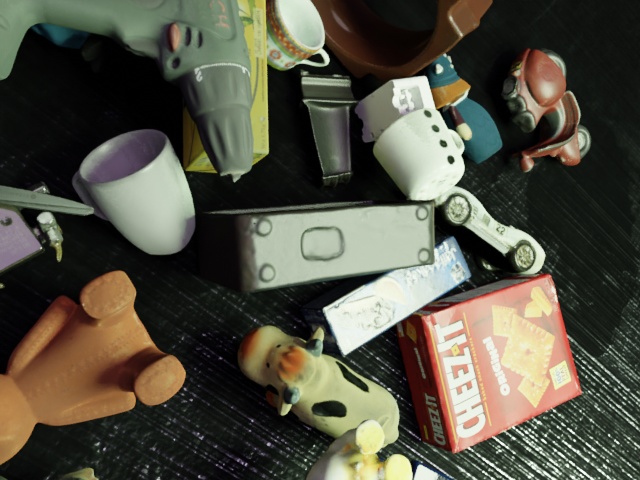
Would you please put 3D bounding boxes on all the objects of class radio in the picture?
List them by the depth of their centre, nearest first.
[{"bbox_3d":[-0.001,-0.002,0.554,0.229,0.131,0.073,-7,96,-26],"label":"radio"}]

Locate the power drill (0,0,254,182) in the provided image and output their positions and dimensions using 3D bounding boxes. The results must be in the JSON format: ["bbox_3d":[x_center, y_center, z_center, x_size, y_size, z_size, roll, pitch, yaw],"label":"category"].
[{"bbox_3d":[-0.159,-0.162,0.437,0.207,0.086,0.232,-2,83,-14],"label":"power drill"}]

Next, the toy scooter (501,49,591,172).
[{"bbox_3d":[0.307,-0.171,0.759,0.135,0.075,0.183,-37,104,-23],"label":"toy scooter"}]

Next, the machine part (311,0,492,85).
[{"bbox_3d":[0.071,-0.286,0.588,0.201,0.201,0.087,46,65,-13],"label":"machine part"}]

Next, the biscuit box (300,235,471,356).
[{"bbox_3d":[0.081,0.060,0.627,0.203,0.063,0.059,-27,97,-25],"label":"biscuit box"}]

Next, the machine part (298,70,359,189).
[{"bbox_3d":[0.013,-0.130,0.633,0.084,0.039,0.138,0,82,-30],"label":"machine part"}]

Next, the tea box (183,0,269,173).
[{"bbox_3d":[-0.100,-0.160,0.550,0.068,0.098,0.169,0,82,-26],"label":"tea box"}]

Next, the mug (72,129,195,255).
[{"bbox_3d":[-0.172,-0.035,0.505,0.081,0.110,0.107,-82,159,-47],"label":"mug"}]

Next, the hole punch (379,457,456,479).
[{"bbox_3d":[0.107,0.303,0.576,0.142,0.092,0.116,33,52,-22],"label":"hole punch"}]

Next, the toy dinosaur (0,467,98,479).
[{"bbox_3d":[-0.136,0.267,0.396,0.404,0.192,0.131,53,50,-41],"label":"toy dinosaur"}]

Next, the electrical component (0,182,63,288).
[{"bbox_3d":[-0.278,-0.001,0.474,0.102,0.045,0.078,-27,97,-25],"label":"electrical component"}]

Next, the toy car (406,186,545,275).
[{"bbox_3d":[0.199,-0.013,0.685,0.201,0.073,0.056,32,75,-19],"label":"toy car"}]

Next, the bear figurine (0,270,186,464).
[{"bbox_3d":[-0.232,0.120,0.438,0.196,0.132,0.120,-29,95,-31],"label":"bear figurine"}]

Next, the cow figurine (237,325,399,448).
[{"bbox_3d":[0.000,0.152,0.542,0.195,0.127,0.085,37,67,-19],"label":"cow figurine"}]

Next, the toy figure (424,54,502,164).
[{"bbox_3d":[0.181,-0.174,0.706,0.058,0.064,0.154,-33,94,12],"label":"toy figure"}]

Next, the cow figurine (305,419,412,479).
[{"bbox_3d":[0.000,0.237,0.453,0.068,0.098,0.167,45,54,1],"label":"cow figurine"}]

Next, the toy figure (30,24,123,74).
[{"bbox_3d":[-0.254,-0.246,0.499,0.180,0.082,0.089,46,56,-9],"label":"toy figure"}]
